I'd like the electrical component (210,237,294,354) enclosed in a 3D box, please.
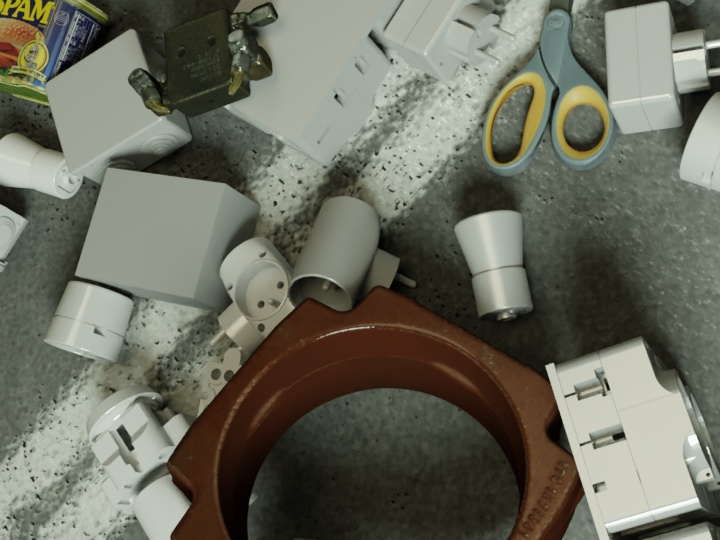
[{"bbox_3d":[-0.071,0.031,0.738,0.079,0.044,0.077,-45,63,7],"label":"electrical component"}]

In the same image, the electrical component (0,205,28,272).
[{"bbox_3d":[-0.306,-0.036,0.844,0.080,0.080,0.051,26,82,28],"label":"electrical component"}]

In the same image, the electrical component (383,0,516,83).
[{"bbox_3d":[0.069,-0.163,0.730,0.077,0.047,0.065,33,90,28],"label":"electrical component"}]

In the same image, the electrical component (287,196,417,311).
[{"bbox_3d":[0.000,0.000,0.708,0.079,0.043,0.077,26,46,-6],"label":"electrical component"}]

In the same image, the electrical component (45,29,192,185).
[{"bbox_3d":[-0.185,-0.122,0.831,0.100,0.048,0.099,-28,66,15],"label":"electrical component"}]

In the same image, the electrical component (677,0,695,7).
[{"bbox_3d":[0.216,-0.233,0.672,0.063,0.079,0.121,29,88,-1],"label":"electrical component"}]

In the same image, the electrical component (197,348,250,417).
[{"bbox_3d":[-0.076,0.090,0.716,0.048,0.055,0.066,2,76,25],"label":"electrical component"}]

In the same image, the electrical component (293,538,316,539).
[{"bbox_3d":[-0.026,0.220,0.657,0.059,0.054,0.095,-46,62,6],"label":"electrical component"}]

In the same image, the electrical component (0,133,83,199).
[{"bbox_3d":[-0.254,-0.080,0.855,0.065,0.044,0.044,17,83,23],"label":"electrical component"}]

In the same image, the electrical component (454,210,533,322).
[{"bbox_3d":[0.087,0.000,0.679,0.044,0.044,0.065,-15,74,20],"label":"electrical component"}]

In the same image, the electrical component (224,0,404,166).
[{"bbox_3d":[-0.021,-0.180,0.768,0.105,0.060,0.186,32,90,28],"label":"electrical component"}]

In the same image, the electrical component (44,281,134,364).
[{"bbox_3d":[-0.197,0.038,0.788,0.055,0.055,0.047,10,76,26],"label":"electrical component"}]

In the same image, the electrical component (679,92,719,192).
[{"bbox_3d":[0.222,-0.070,0.631,0.047,0.055,0.055,27,87,25],"label":"electrical component"}]

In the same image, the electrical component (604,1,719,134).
[{"bbox_3d":[0.195,-0.127,0.663,0.077,0.047,0.065,-6,73,23],"label":"electrical component"}]

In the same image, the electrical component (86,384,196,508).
[{"bbox_3d":[-0.153,0.117,0.743,0.078,0.058,0.057,-43,66,7],"label":"electrical component"}]

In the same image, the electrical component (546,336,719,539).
[{"bbox_3d":[0.166,0.137,0.566,0.060,0.105,0.186,-21,68,17],"label":"electrical component"}]

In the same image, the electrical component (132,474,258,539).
[{"bbox_3d":[-0.101,0.166,0.712,0.079,0.044,0.077,-43,62,8],"label":"electrical component"}]
